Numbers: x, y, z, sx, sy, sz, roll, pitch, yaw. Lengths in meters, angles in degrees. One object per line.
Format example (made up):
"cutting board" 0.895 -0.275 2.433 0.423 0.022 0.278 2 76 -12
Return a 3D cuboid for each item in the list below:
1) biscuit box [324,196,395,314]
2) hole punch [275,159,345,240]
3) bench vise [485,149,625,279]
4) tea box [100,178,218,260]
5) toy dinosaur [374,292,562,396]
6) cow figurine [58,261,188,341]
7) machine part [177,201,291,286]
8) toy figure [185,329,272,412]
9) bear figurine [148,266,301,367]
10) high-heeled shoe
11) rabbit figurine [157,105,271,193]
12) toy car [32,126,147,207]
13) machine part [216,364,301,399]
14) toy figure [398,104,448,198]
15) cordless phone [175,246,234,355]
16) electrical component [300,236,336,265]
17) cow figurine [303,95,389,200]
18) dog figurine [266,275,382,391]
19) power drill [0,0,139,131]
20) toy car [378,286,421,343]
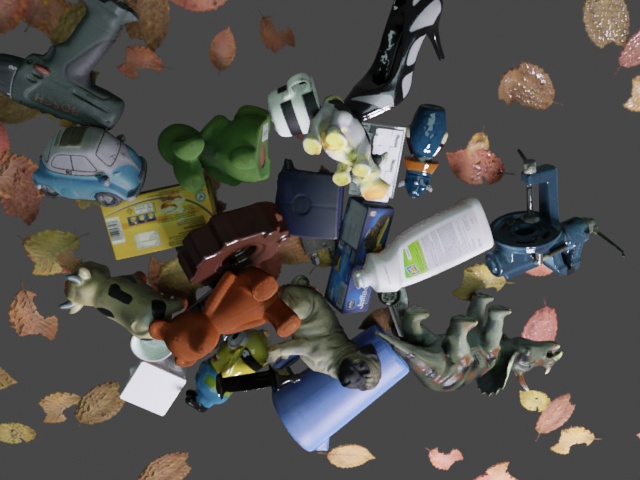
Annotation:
"biscuit box" 0.067 0.028 0.940 0.063 0.059 0.202 -1 114 -35
"hole punch" -0.016 -0.059 0.881 0.116 0.092 0.142 2 100 -2
"bench vise" 0.392 -0.036 0.939 0.224 0.129 0.240 -15 120 1
"tea box" -0.253 -0.036 0.870 0.170 0.068 0.098 -11 102 -5
"toy dinosaur" 0.245 0.206 0.960 0.405 0.131 0.192 -4 102 -28
"cow figurine" -0.331 0.098 0.880 0.195 0.127 0.085 29 107 17
"machine part" -0.134 0.010 0.841 0.179 0.179 0.056 -29 75 3
"toy figure" -0.166 0.235 0.983 0.180 0.082 0.089 -51 129 3
"bear figurine" -0.151 0.127 0.831 0.196 0.132 0.120 -35 121 -17
"high-heeled shoe" 0.091 -0.287 0.821 0.249 0.086 0.145 -36 119 -6
"rabbit figurine" -0.171 -0.130 0.824 0.170 0.159 0.121 4 120 6
"toy car" -0.347 -0.120 0.800 0.162 0.109 0.102 6 141 -3
"machine part" -0.108 0.238 0.917 0.139 0.084 0.039 -5 95 -18
"toy figure" 0.175 -0.147 0.902 0.058 0.064 0.154 -16 123 -43
"cordless phone" -0.209 0.091 0.935 0.146 0.089 0.184 -38 99 7
"electrical component" -0.002 -0.003 0.949 0.063 0.021 0.093 -17 110 -2
"cow figurine" 0.050 -0.135 0.813 0.068 0.098 0.167 -13 140 35
"dog figurine" 0.022 0.158 0.924 0.191 0.121 0.172 8 95 16
"power drill" -0.373 -0.277 0.766 0.232 0.086 0.207 30 100 -19
"toy car" 0.147 0.130 0.991 0.056 0.073 0.201 -21 112 4
